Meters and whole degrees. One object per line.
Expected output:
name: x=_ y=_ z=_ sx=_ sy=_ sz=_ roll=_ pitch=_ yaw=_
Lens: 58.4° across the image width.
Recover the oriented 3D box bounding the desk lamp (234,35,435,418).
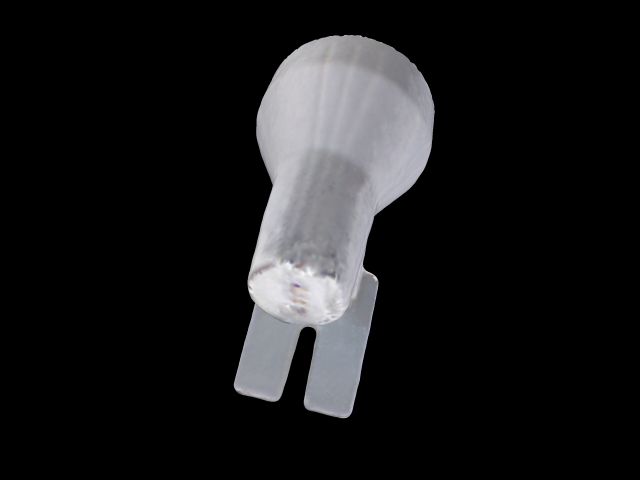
desk lamp: x=0.004 y=0.001 z=0.400 sx=0.118 sy=0.213 sz=0.203 roll=11 pitch=66 yaw=5
